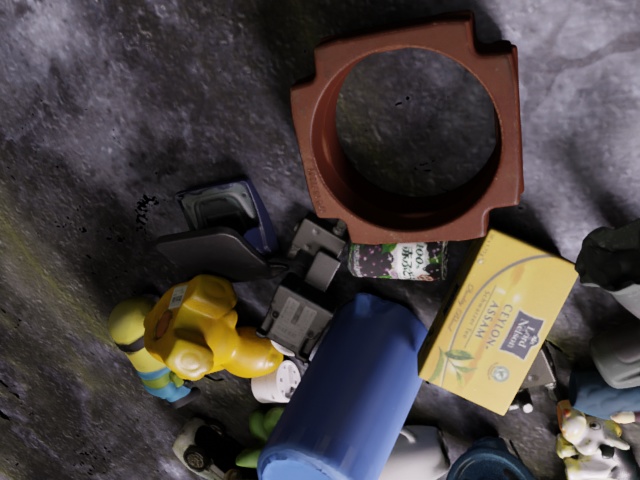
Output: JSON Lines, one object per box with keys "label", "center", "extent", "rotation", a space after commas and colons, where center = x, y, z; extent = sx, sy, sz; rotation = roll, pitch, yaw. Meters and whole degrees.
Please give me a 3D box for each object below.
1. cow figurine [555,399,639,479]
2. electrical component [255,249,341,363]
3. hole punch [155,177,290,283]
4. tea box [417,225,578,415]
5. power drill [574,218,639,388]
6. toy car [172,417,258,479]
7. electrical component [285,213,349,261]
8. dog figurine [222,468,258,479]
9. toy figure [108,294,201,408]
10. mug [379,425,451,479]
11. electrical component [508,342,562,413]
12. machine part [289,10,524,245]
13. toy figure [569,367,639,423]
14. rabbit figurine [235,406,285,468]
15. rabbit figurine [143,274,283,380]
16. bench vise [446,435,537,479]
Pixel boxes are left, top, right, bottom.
{"label": "cow figurine", "center": [0.332, 0.255, 0.629], "extent": [0.098, 0.068, 0.167], "rotation": [-12, 116, 18]}
{"label": "electrical component", "center": [-0.016, 0.072, 0.620], "extent": [0.075, 0.048, 0.119], "rotation": [32, 110, 2]}
{"label": "hole punch", "center": [-0.115, -0.007, 0.643], "extent": [0.142, 0.092, 0.115], "rotation": [-10, 143, 21]}
{"label": "tea box", "center": [0.178, 0.078, 0.555], "extent": [0.098, 0.068, 0.169], "rotation": [23, 99, 6]}
{"label": "power drill", "center": [0.346, 0.047, 0.488], "extent": [0.232, 0.086, 0.207], "rotation": [-31, 129, 28]}
{"label": "toy car", "center": [-0.140, 0.358, 0.843], "extent": [0.201, 0.073, 0.056], "rotation": [42, 119, -6]}
{"label": "electrical component", "center": [-0.001, -0.002, 0.632], "extent": [0.063, 0.021, 0.094], "rotation": [32, 123, 1]}
{"label": "dog figurine", "center": [-0.041, 0.385, 0.737], "extent": [0.191, 0.121, 0.172], "rotation": [-19, 72, 5]}
{"label": "toy figure", "center": [-0.229, 0.159, 0.757], "extent": [0.082, 0.089, 0.180], "rotation": [-9, 112, 15]}
{"label": "mug", "center": [0.112, 0.279, 0.716], "extent": [0.107, 0.081, 0.109], "rotation": [-20, 111, 16]}
{"label": "electrical component", "center": [0.230, 0.153, 0.623], "extent": [0.078, 0.045, 0.102], "rotation": [-13, 112, 26]}
{"label": "machine part", "center": [0.085, -0.102, 0.512], "extent": [0.201, 0.087, 0.201], "rotation": [-3, 117, 21]}
{"label": "toy figure", "center": [0.355, 0.167, 0.578], "extent": [0.155, 0.057, 0.064], "rotation": [3, 73, 15]}
{"label": "rabbit figurine", "center": [-0.036, 0.308, 0.759], "extent": [0.159, 0.121, 0.170], "rotation": [16, 136, 2]}
{"label": "rabbit figurine", "center": [-0.134, 0.137, 0.691], "extent": [0.173, 0.122, 0.162], "rotation": [25, 146, -31]}
{"label": "bench vise", "center": [0.202, 0.333, 0.601], "extent": [0.129, 0.224, 0.240], "rotation": [-26, 148, 33]}
